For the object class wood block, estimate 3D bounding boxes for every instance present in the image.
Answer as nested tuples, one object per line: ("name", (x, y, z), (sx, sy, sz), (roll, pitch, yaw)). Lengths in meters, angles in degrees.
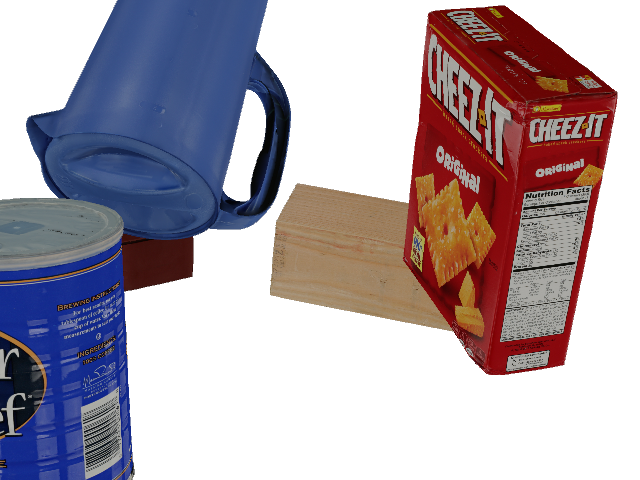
("wood block", (0.062, 0.017, 1.066), (0.206, 0.090, 0.090), (11, 30, 8))

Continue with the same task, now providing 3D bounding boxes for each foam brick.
("foam brick", (-0.171, 0.012, 1.060), (0.078, 0.051, 0.053), (-12, 23, -29))

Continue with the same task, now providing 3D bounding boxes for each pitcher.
("pitcher", (-0.105, -0.127, 0.825), (0.145, 0.242, 0.149), (-1, -33, 24))

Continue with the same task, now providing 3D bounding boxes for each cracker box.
("cracker box", (0.123, -0.037, 0.759), (0.072, 0.214, 0.164), (-8, 33, -16))

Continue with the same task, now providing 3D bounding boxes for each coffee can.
("coffee can", (-0.149, 0.058, 0.542), (0.103, 0.140, 0.103), (0, 17, 0))
